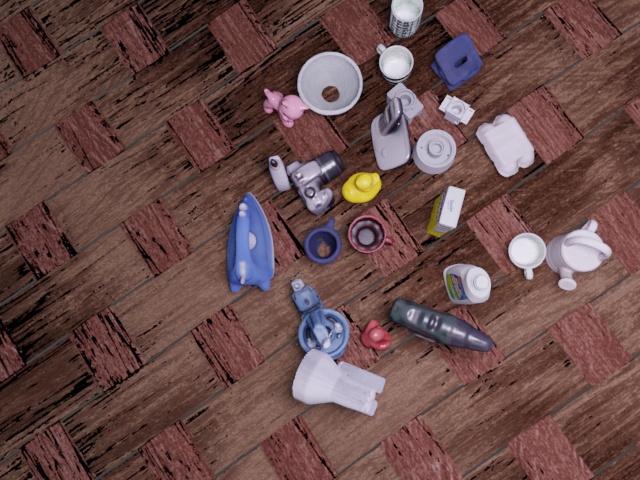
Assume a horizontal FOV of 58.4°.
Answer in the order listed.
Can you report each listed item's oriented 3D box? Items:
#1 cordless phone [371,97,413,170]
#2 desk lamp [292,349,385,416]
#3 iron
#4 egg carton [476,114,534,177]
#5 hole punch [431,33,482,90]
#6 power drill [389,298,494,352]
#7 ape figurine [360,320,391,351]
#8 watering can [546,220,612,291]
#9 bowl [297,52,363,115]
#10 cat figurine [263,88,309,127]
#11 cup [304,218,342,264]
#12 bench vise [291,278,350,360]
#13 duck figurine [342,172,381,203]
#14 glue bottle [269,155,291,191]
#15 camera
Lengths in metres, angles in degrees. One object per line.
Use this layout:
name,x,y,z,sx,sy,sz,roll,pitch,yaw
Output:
cordless phone,0.179,-0.259,1.396,0.094,0.185,0.147,-12,82,1
desk lamp,0.048,0.332,1.309,0.203,0.213,0.118,20,84,5
iron,-0.181,-0.003,1.400,0.118,0.141,0.258,-4,82,2
egg carton,0.467,-0.238,1.439,0.107,0.069,0.150,-30,82,-1
hole punch,0.354,-0.455,1.461,0.108,0.091,0.101,-37,82,-2
power drill,0.269,0.198,1.320,0.229,0.208,0.076,20,84,5
ape figurine,0.135,0.230,1.380,0.076,0.092,0.078,-10,82,1
watering can,0.606,0.034,1.334,0.101,0.194,0.173,5,83,4
bowl,0.027,-0.392,1.476,0.167,0.075,0.167,0,82,3
cat figurine,-0.089,-0.343,1.453,0.127,0.118,0.067,35,85,7
cup,0.013,0.005,1.414,0.091,0.095,0.118,18,84,5
bench vise,-0.018,0.193,1.327,0.207,0.220,0.121,43,86,7
duck figurine,0.104,-0.138,1.433,0.104,0.086,0.077,-22,82,0
glue bottle,-0.104,-0.173,1.403,0.037,0.173,0.078,-17,82,1
camera,0.001,-0.155,1.432,0.137,0.101,0.143,-32,82,-2
